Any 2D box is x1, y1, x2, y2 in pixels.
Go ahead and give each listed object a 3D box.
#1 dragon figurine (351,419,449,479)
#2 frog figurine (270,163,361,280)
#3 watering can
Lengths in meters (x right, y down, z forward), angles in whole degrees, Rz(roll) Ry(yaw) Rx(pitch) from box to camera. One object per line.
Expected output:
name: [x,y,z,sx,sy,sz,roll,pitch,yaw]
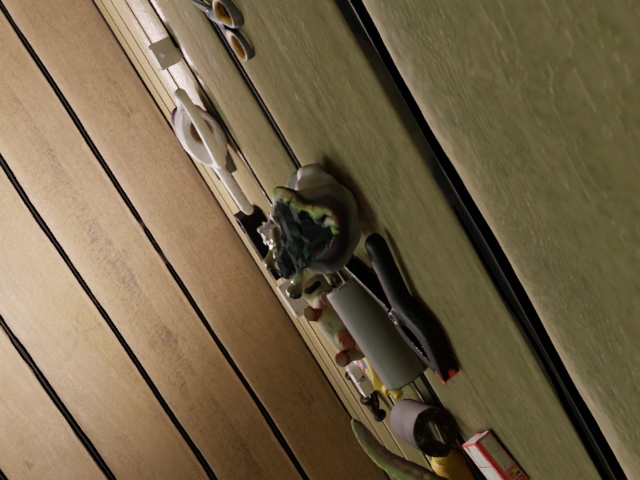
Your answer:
dragon figurine: [0.237,0.431,0.811,0.239,0.409,0.124,-37,5,46]
frog figurine: [0.002,-0.034,0.676,0.122,0.136,0.162,-17,14,22]
watering can: [-0.282,-0.229,1.313,0.104,0.341,0.227,-31,28,-10]
